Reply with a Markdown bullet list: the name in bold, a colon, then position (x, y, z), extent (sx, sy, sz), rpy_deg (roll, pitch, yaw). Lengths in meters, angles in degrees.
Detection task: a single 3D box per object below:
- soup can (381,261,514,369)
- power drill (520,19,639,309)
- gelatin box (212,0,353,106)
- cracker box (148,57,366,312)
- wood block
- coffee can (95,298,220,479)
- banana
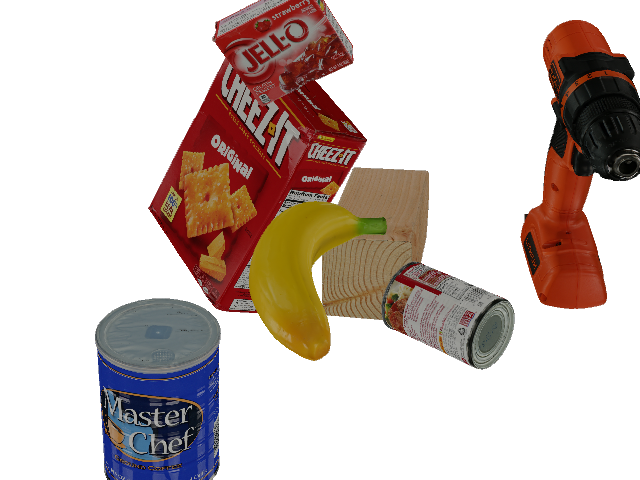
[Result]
- **soup can**: position (0.115, 0.067, 0.966), extent (0.102, 0.068, 0.068), rpy_deg (23, 15, 38)
- **power drill**: position (0.191, -0.044, 0.776), extent (0.057, 0.188, 0.184), rpy_deg (2, 36, 1)
- **gelatin box**: position (-0.029, -0.156, 0.843), extent (0.089, 0.030, 0.073), rpy_deg (-22, -53, 19)
- **cracker box**: position (-0.069, -0.062, 1.030), extent (0.071, 0.214, 0.164), rpy_deg (5, 36, -42)
- **wood block**: position (0.063, -0.002, 1.150), extent (0.091, 0.090, 0.206), rpy_deg (4, 24, 9)
- **coffee can**: position (-0.137, 0.135, 0.910), extent (0.103, 0.140, 0.103), rpy_deg (2, 29, -1)
- **banana**: position (-0.009, 0.013, 0.649), extent (0.070, 0.037, 0.197), rpy_deg (4, 24, 13)
